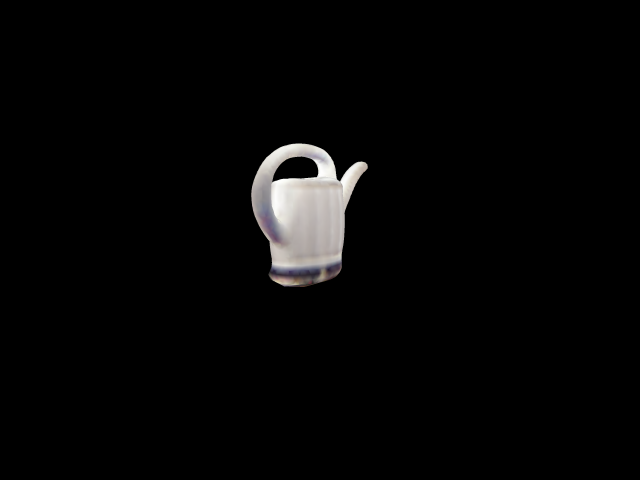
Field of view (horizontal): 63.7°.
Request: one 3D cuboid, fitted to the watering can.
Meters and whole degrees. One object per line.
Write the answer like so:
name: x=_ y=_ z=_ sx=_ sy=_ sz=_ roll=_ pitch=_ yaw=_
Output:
watering can: x=0.003 y=-0.043 z=0.850 sx=0.104 sy=0.223 sz=0.349 roll=2 pitch=6 yaw=31
